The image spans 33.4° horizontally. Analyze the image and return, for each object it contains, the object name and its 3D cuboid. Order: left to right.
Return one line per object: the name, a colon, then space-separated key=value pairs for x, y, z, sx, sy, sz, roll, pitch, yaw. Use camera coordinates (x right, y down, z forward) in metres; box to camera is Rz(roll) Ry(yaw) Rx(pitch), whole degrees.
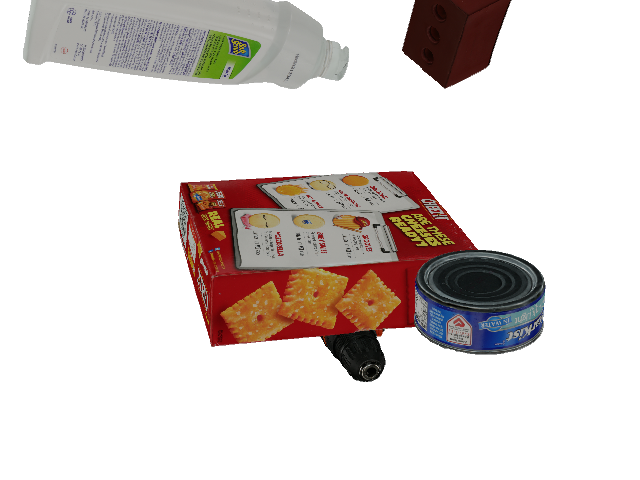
bleach bottle: x=-0.102 y=-0.163 z=0.850 sx=0.250 sy=0.068 sz=0.103 roll=10 pitch=-30 yaw=-16
cracker box: x=0.000 y=0.010 z=0.876 sx=0.213 sy=0.072 sz=0.164 roll=-4 pitch=29 yaw=-15
power drill: x=0.089 y=0.079 z=1.117 sx=0.187 sy=0.057 sz=0.184 roll=-7 pitch=28 yaw=-14
foam brick: x=0.103 y=-0.166 z=0.814 sx=0.051 sy=0.053 sz=0.078 roll=-32 pitch=-27 yaw=-28
tuna can: x=0.105 y=0.039 z=0.703 sx=0.086 sy=0.034 sz=0.086 roll=-1 pitch=26 yaw=1
